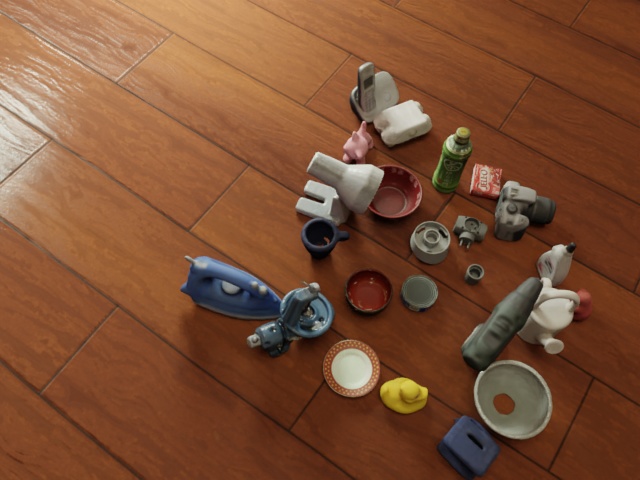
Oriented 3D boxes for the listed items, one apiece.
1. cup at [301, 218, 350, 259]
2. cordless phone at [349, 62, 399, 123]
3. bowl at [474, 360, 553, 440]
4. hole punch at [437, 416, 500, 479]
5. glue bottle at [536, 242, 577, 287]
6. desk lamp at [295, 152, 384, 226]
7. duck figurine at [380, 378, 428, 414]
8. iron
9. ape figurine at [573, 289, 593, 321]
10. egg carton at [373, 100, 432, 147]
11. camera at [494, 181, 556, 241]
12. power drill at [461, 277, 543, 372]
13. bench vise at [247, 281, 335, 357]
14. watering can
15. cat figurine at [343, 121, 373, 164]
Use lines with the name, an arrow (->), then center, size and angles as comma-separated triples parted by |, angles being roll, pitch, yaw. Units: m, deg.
cup -> 0.013, 0.005, 1.400 | 0.118, 0.095, 0.091 | -2, 63, -2
cordless phone -> 0.153, -0.425, 1.571 | 0.148, 0.185, 0.094 | -40, 70, -19
bowl -> 0.410, 0.351, 1.243 | 0.167, 0.075, 0.167 | 1, 63, -1
hole punch -> 0.312, 0.428, 1.193 | 0.101, 0.091, 0.108 | -41, 71, -19
glue bottle -> 0.562, 0.047, 1.346 | 0.037, 0.173, 0.078 | -15, 64, -8
desk lamp -> 0.044, -0.122, 1.399 | 0.203, 0.213, 0.118 | 19, 64, 9
duck figurine -> 0.185, 0.332, 1.242 | 0.104, 0.086, 0.077 | 7, 63, 3
iron -> -0.194, 0.104, 1.320 | 0.258, 0.141, 0.119 | 18, 64, 8
ape figurine -> 0.608, 0.145, 1.342 | 0.078, 0.092, 0.076 | -16, 64, -9
egg carton -> 0.229, -0.321, 1.585 | 0.150, 0.069, 0.107 | -24, 66, -12
camera -> 0.521, -0.074, 1.447 | 0.136, 0.101, 0.143 | 13, 63, 5
power drill -> 0.383, 0.198, 1.246 | 0.075, 0.208, 0.230 | 37, 68, 17
bench vise -> -0.054, 0.177, 1.241 | 0.121, 0.220, 0.208 | 39, 69, 18
watering can -> 0.511, 0.165, 1.273 | 0.101, 0.194, 0.172 | -14, 64, -8
cat figurine -> 0.102, -0.257, 1.522 | 0.067, 0.118, 0.128 | 17, 64, 8
